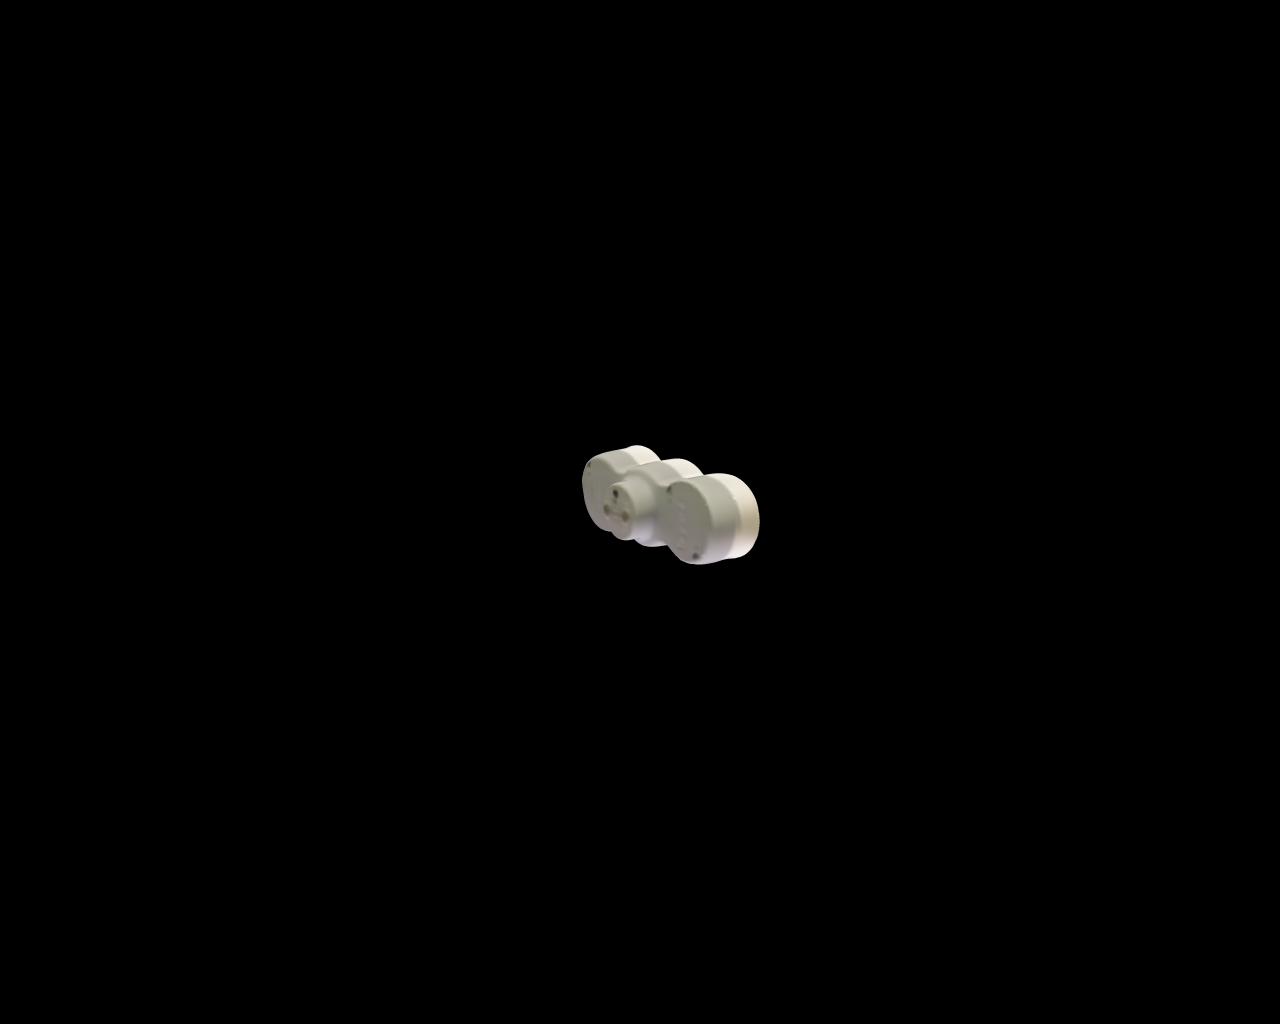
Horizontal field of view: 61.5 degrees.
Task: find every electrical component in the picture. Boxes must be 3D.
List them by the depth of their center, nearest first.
[{"bbox_3d":[0.001,-0.003,0.650,0.074,0.052,0.138,-11,19,-34],"label":"electrical component"}]
